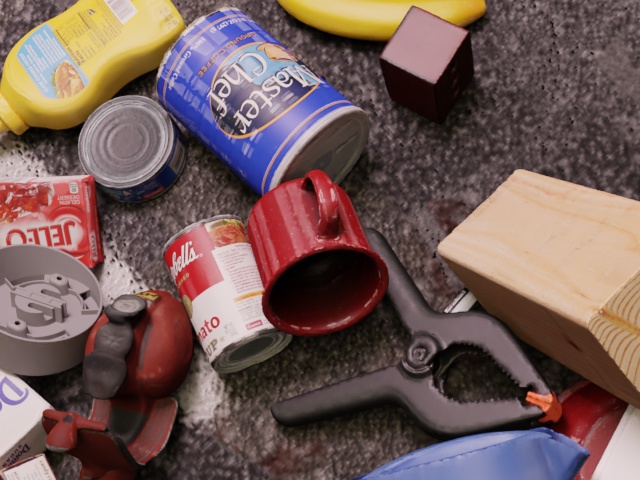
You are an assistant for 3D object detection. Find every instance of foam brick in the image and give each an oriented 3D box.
[{"bbox_3d":[0.084,-0.135,0.834,0.051,0.078,0.053,29,81,18],"label":"foam brick"}]

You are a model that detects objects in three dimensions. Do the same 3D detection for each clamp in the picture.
[{"bbox_3d":[0.076,0.077,0.764,0.210,0.036,0.164,10,72,33],"label":"clamp"}]

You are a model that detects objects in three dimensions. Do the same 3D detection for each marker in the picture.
[{"bbox_3d":[0.127,0.028,0.801,0.020,0.020,0.121,40,83,20],"label":"marker"}]

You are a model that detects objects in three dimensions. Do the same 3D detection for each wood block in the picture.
[{"bbox_3d":[0.171,0.027,0.689,0.090,0.206,0.090,-44,110,-5],"label":"wood block"}]

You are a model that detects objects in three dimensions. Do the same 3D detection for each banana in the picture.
[{"bbox_3d":[0.035,-0.198,0.885,0.198,0.037,0.069,20,77,17],"label":"banana"}]

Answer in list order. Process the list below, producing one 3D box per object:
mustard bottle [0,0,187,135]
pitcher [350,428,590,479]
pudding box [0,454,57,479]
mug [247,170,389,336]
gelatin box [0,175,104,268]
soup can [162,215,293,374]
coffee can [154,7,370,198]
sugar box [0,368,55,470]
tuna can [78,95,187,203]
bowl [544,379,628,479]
[{"bbox_3d":[-0.208,-0.150,0.906,0.191,0.058,0.096,-37,67,-3],"label":"mustard bottle"},{"bbox_3d":[0.099,0.244,0.645,0.144,0.149,0.243,-9,78,-25],"label":"pitcher"},{"bbox_3d":[-0.190,0.217,0.738,0.039,0.090,0.113,-23,68,-34],"label":"pudding box"},{"bbox_3d":[-0.005,0.001,0.765,0.093,0.117,0.081,-8,46,-13],"label":"mug"},{"bbox_3d":[-0.223,-0.014,0.863,0.089,0.030,0.073,-1,102,12],"label":"gelatin box"},{"bbox_3d":[-0.070,0.041,0.811,0.068,0.068,0.102,-27,69,2],"label":"soup can"},{"bbox_3d":[-0.045,-0.100,0.834,0.103,0.102,0.140,-45,69,-6],"label":"coffee can"},{"bbox_3d":[-0.289,0.119,0.820,0.176,0.048,0.093,32,64,28],"label":"sugar box"},{"bbox_3d":[-0.156,-0.076,0.885,0.086,0.033,0.086,-4,71,10],"label":"tuna can"},{"bbox_3d":[0.220,0.159,0.721,0.162,0.055,0.162,-4,71,11],"label":"bowl"}]
